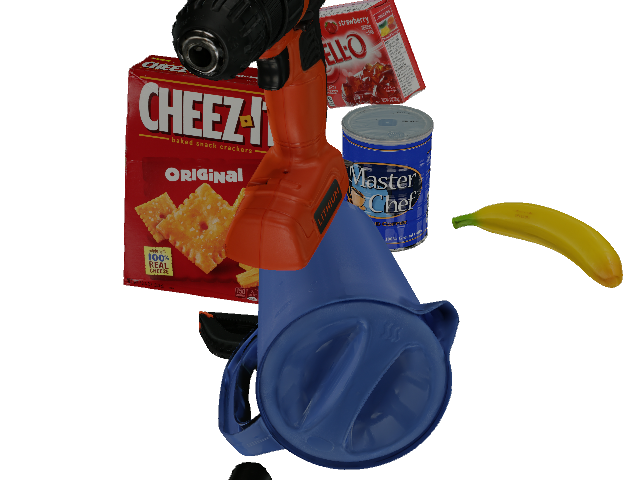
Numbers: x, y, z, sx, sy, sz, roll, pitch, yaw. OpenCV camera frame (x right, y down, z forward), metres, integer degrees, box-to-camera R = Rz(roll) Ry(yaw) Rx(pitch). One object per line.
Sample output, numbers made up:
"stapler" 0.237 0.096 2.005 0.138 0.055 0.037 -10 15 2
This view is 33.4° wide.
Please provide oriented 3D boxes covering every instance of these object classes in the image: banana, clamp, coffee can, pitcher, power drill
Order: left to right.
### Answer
"clamp" -0.070 0.125 1.245 0.210 0.036 0.164 13 21 29
"power drill" -0.025 -0.078 0.581 0.057 0.188 0.184 11 38 15
"pitcher" 0.003 0.061 0.819 0.149 0.145 0.243 7 21 -9
"coffee can" 0.075 -0.072 1.221 0.103 0.140 0.103 0 29 0
"banana" 0.220 -0.001 1.025 0.069 0.037 0.198 -39 37 -25

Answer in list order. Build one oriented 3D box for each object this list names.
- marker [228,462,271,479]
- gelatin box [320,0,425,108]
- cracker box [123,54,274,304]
"marker" -0.045 0.126 0.420 0.020 0.020 0.121 0 24 18
"gelatin box" 0.028 -0.138 0.791 0.030 0.073 0.089 -36 25 -31
"cracker box" -0.096 -0.053 0.996 0.164 0.214 0.072 9 22 8
